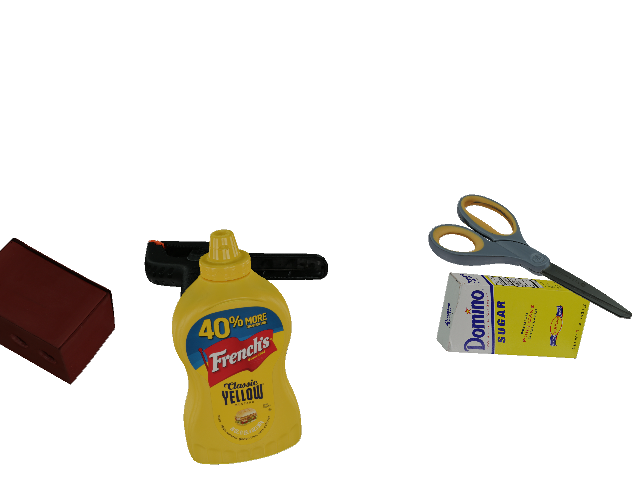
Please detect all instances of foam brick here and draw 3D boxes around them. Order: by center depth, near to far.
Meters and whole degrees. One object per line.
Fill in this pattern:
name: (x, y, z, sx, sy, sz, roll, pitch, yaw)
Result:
foam brick: (-0.179, 0.046, 0.687, 0.078, 0.051, 0.053, 27, -32, 13)

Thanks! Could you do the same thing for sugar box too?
sugar box: (0.239, 0.094, 1.318, 0.176, 0.093, 0.048, 3, 18, -16)

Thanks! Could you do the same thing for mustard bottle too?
mustard bottle: (-0.070, 0.084, 0.865, 0.096, 0.192, 0.058, -8, 19, -11)

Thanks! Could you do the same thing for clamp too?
clamp: (-0.120, 0.031, 1.066, 0.210, 0.036, 0.164, 10, 20, 43)

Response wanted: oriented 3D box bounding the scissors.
scissors: (0.174, 0.024, 0.955, 0.096, 0.016, 0.202, -23, 45, -18)
